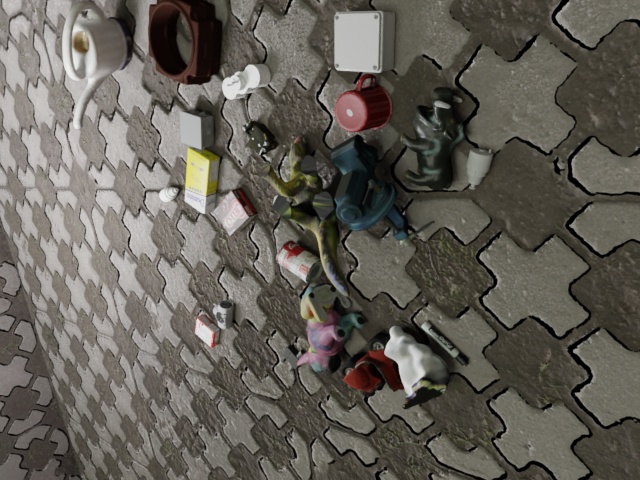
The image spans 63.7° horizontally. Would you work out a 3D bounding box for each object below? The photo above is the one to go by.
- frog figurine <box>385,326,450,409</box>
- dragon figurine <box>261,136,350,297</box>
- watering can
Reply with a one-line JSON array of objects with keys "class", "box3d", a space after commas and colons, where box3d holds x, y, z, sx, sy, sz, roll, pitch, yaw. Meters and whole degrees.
[{"class": "frog figurine", "box3d": [0.208, 0.265, 1.125, 0.123, 0.163, 0.134, -11, -42, -3]}, {"class": "dragon figurine", "box3d": [0.003, -0.055, 1.096, 0.121, 0.416, 0.241, -27, -20, 14]}, {"class": "watering can", "box3d": [-0.642, -0.503, 1.472, 0.104, 0.340, 0.228, 20, 31, 13]}]
